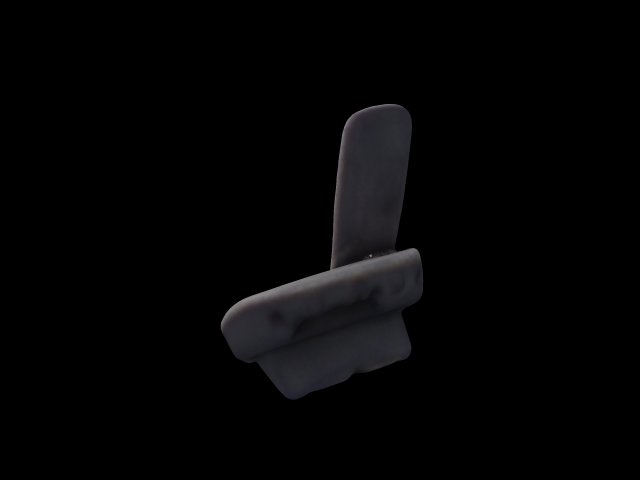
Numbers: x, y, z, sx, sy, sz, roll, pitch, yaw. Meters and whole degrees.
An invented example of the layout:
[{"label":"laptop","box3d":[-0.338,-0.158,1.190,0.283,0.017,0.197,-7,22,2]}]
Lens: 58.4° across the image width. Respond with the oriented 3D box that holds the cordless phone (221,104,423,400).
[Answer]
[{"label":"cordless phone","box3d":[0.004,0.001,0.400,0.148,0.185,0.093,-17,29,-32]}]
